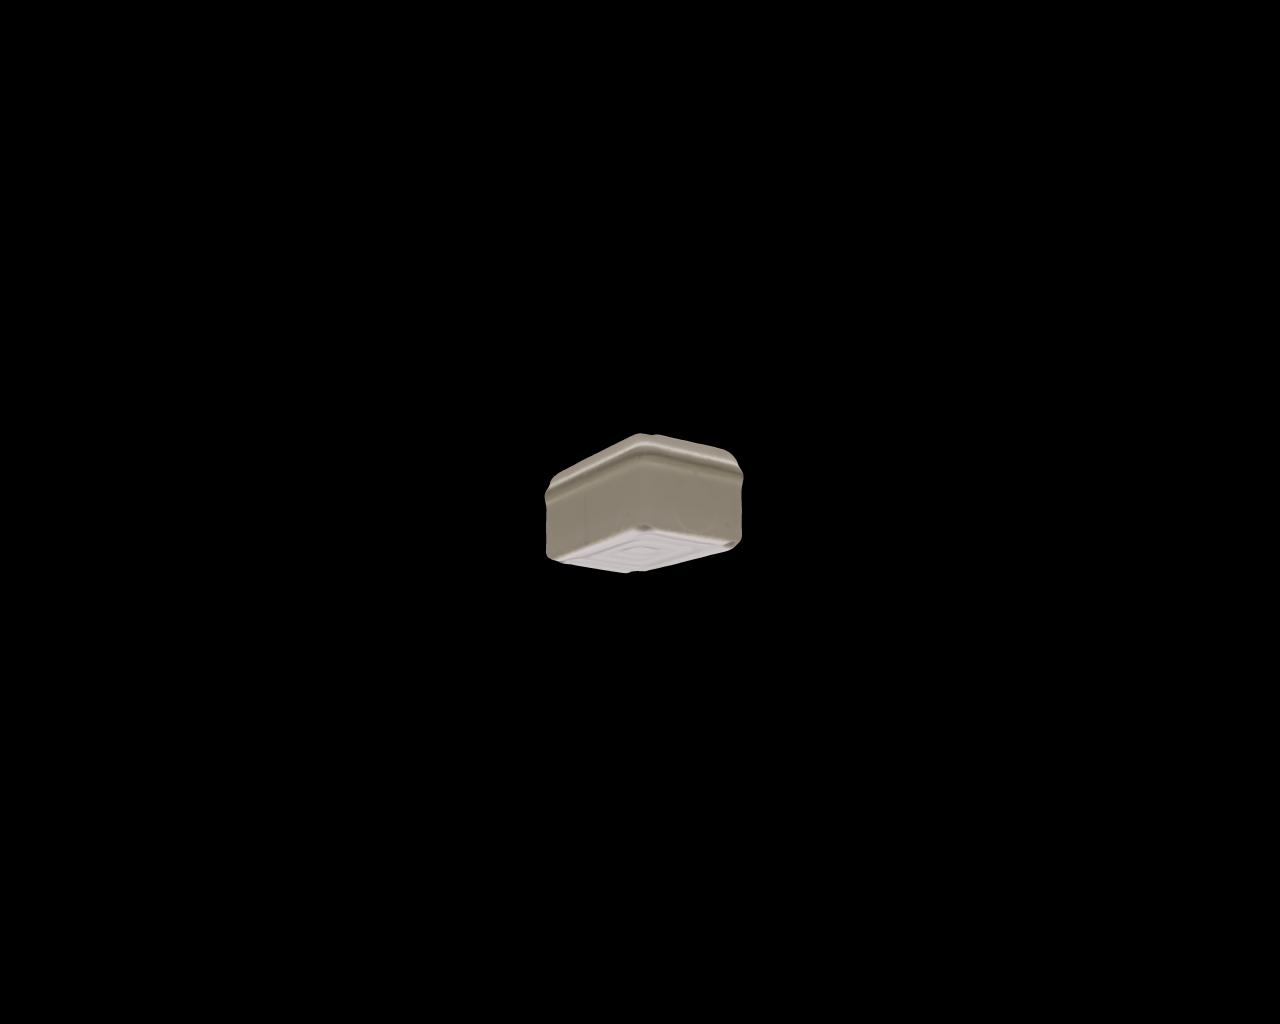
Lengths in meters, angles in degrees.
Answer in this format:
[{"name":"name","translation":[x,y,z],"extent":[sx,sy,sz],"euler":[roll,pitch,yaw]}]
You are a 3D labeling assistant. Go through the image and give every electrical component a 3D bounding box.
[{"name":"electrical component","translation":[0.001,-0.003,0.650],"extent":[0.078,0.057,0.113],"euler":[11,-19,-34]}]
